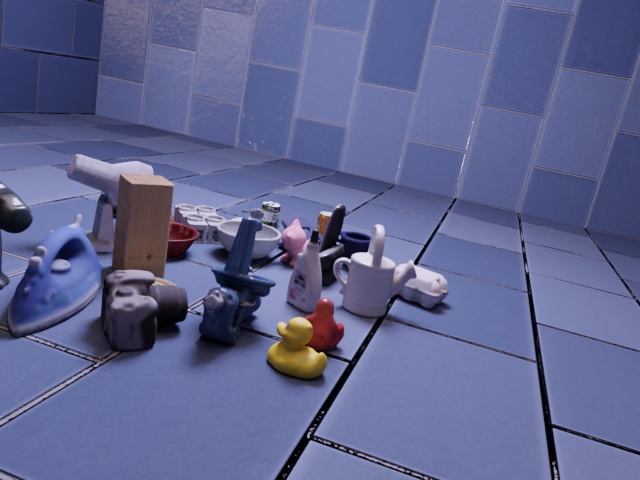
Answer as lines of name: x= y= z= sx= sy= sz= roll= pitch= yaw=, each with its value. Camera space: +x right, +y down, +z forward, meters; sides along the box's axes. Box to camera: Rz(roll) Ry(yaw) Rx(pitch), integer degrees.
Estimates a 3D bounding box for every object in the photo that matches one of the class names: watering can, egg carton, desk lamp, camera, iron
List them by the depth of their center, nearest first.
camera: x=-0.291 y=0.108 z=0.966 sx=0.137 sy=0.101 sz=0.142 roll=2 pitch=17 yaw=-29
iron: x=-0.458 y=0.049 z=0.984 sx=0.118 sy=0.141 sz=0.258 roll=9 pitch=15 yaw=-6
watering can: x=0.121 y=0.062 z=1.247 sx=0.173 sy=0.194 sz=0.100 roll=5 pitch=16 yaw=-22
desk lamp: x=-0.494 y=-0.084 z=1.304 sx=0.204 sy=0.213 sz=0.117 roll=0 pitch=18 yaw=-34
egg carton: x=0.235 y=0.109 z=1.395 sx=0.149 sy=0.069 sz=0.107 roll=19 pitch=17 yaw=29

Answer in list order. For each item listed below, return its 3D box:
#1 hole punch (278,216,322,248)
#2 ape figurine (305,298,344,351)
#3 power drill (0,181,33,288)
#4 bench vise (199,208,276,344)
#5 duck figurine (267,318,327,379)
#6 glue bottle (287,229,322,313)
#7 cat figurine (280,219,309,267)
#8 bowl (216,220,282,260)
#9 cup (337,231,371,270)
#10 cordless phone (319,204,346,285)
hole punch: x=-0.048 y=-0.012 z=1.594 sx=0.100 sy=0.091 sz=0.109 roll=23 pitch=19 yaw=38
ape figurine: x=0.006 y=0.149 z=1.043 sx=0.077 sy=0.092 sz=0.076 roll=16 pitch=16 yaw=20
power drill: x=-0.609 y=-0.026 z=1.019 sx=0.229 sy=0.208 sz=0.076 roll=17 pitch=16 yaw=22
bench vise: x=-0.135 y=0.061 z=1.017 sx=0.121 sy=0.220 sz=0.207 roll=9 pitch=15 yaw=-6
duck figurine: x=-0.033 y=0.172 z=0.944 sx=0.104 sy=0.086 sz=0.078 roll=18 pitch=17 yaw=26
glue bottle: x=-0.024 y=0.060 z=1.192 sx=0.077 sy=0.173 sz=0.037 roll=23 pitch=20 yaw=39
cat figurine: x=-0.053 y=0.006 z=1.474 sx=0.128 sy=0.118 sz=0.067 roll=-4 pitch=21 yaw=-43
bowl: x=-0.184 y=0.007 z=1.461 sx=0.167 sy=0.075 sz=0.167 roll=10 pitch=15 yaw=-3
cup: x=0.081 y=0.029 z=1.528 sx=0.117 sy=0.095 sz=0.092 roll=19 pitch=17 yaw=29
cordless phone: x=0.013 y=0.005 z=1.394 sx=0.094 sy=0.185 sz=0.148 roll=14 pitch=16 yaw=13
